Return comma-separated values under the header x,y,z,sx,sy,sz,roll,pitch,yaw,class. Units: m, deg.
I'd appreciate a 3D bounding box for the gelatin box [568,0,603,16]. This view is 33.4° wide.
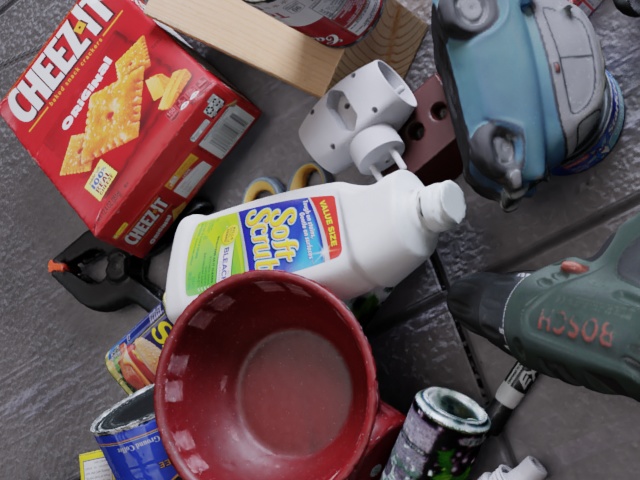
x,y,z,sx,sy,sz,roll,pitch,yaw,class
0.163,-0.184,0.765,0.089,0.030,0.073,-50,59,16,gelatin box

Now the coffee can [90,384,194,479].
x,y,z,sx,sy,sz,roll,pitch,yaw,class
-0.094,0.178,0.791,0.103,0.102,0.140,-20,99,29,coffee can

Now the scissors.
x,y,z,sx,sy,sz,roll,pitch,yaw,class
-0.038,0.032,0.867,0.096,0.016,0.202,13,89,36,scissors

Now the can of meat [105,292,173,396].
x,y,z,sx,sy,sz,roll,pitch,yaw,class
-0.112,0.101,0.864,0.084,0.057,0.102,-42,87,23,can of meat

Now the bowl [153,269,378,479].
x,y,z,sx,sy,sz,roll,pitch,yaw,class
-0.029,0.102,0.713,0.162,0.055,0.162,-4,81,23,bowl

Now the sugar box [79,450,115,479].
x,y,z,sx,sy,sz,roll,pitch,yaw,class
-0.139,0.255,0.845,0.048,0.093,0.176,-15,73,31,sugar box

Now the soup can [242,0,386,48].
x,y,z,sx,sy,sz,roll,pitch,yaw,class
-0.009,-0.177,0.725,0.069,0.102,0.068,-6,79,32,soup can

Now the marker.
x,y,z,sx,sy,sz,roll,pitch,yaw,class
0.144,0.086,0.734,0.020,0.020,0.121,38,102,32,marker

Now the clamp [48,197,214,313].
x,y,z,sx,sy,sz,roll,pitch,yaw,class
-0.164,0.034,0.937,0.172,0.039,0.120,-11,70,29,clamp

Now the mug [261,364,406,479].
x,y,z,sx,sy,sz,roll,pitch,yaw,class
0.014,0.132,0.764,0.082,0.093,0.117,30,124,29,mug

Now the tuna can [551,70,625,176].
x,y,z,sx,sy,sz,roll,pitch,yaw,class
0.166,-0.088,0.742,0.086,0.033,0.086,-7,77,32,tuna can

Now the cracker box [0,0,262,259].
x,y,z,sx,sy,sz,roll,pitch,yaw,class
-0.174,-0.113,0.931,0.164,0.072,0.214,-50,54,7,cracker box

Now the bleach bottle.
x,y,z,sx,sy,sz,roll,pitch,yaw,class
-0.005,0.001,0.758,0.251,0.068,0.102,-20,52,40,bleach bottle

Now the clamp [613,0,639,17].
x,y,z,sx,sy,sz,roll,pitch,yaw,class
0.218,-0.257,0.715,0.165,0.036,0.210,-48,46,21,clamp

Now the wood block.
x,y,z,sx,sy,sz,roll,pitch,yaw,class
-0.031,-0.178,0.857,0.206,0.090,0.091,30,98,33,wood block

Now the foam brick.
x,y,z,sx,sy,sz,roll,pitch,yaw,class
0.082,-0.074,0.785,0.078,0.051,0.053,-42,61,20,foam brick
